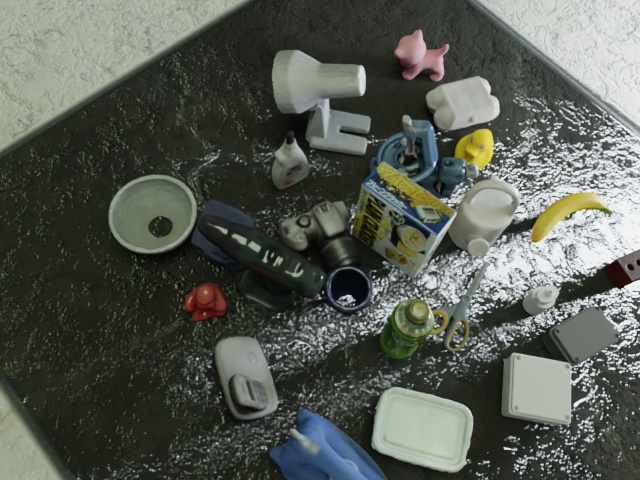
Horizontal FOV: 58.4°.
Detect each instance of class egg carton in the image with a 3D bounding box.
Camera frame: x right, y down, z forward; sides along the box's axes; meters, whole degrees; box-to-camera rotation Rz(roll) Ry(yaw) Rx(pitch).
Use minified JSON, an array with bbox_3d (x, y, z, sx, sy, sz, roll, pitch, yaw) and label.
[{"bbox_3d":[0.312,-0.296,1.255,0.150,0.069,0.107,-17,69,-9],"label":"egg carton"}]

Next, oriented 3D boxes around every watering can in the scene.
[{"bbox_3d":[0.315,-0.049,1.085,0.101,0.194,0.173,-2,67,-3],"label":"watering can"}]

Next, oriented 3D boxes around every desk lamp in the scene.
[{"bbox_3d":[0.009,-0.283,1.158,0.203,0.213,0.118,9,67,1],"label":"desk lamp"}]

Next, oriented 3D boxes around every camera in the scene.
[{"bbox_3d":[0.010,0.004,1.099,0.143,0.101,0.136,-24,70,-12],"label":"camera"}]

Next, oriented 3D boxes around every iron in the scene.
[{"bbox_3d":[0.045,0.383,0.920,0.258,0.141,0.119,34,70,11],"label":"iron"}]

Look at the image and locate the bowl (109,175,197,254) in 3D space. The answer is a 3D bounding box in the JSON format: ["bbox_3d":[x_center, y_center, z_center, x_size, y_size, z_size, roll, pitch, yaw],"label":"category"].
[{"bbox_3d":[-0.318,-0.039,1.116,0.167,0.075,0.167,1,67,-2],"label":"bowl"}]

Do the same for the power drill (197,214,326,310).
[{"bbox_3d":[-0.102,0.049,1.017,0.229,0.208,0.076,23,68,7],"label":"power drill"}]

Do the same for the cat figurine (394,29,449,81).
[{"bbox_3d":[0.223,-0.416,1.275,0.128,0.118,0.067,-1,67,-3],"label":"cat figurine"}]

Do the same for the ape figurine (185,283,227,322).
[{"bbox_3d":[-0.208,0.109,1.050,0.077,0.092,0.076,22,68,7],"label":"ape figurine"}]

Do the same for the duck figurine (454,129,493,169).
[{"bbox_3d":[0.333,-0.202,1.208,0.077,0.086,0.105,35,70,12],"label":"duck figurine"}]

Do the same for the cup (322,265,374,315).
[{"bbox_3d":[0.037,0.099,1.064,0.117,0.095,0.092,15,67,4],"label":"cup"}]

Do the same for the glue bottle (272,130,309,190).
[{"bbox_3d":[-0.059,-0.163,1.126,0.078,0.173,0.037,-32,72,-14],"label":"glue bottle"}]

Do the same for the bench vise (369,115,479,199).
[{"bbox_3d":[0.208,-0.174,1.118,0.207,0.220,0.121,-6,68,-5],"label":"bench vise"}]

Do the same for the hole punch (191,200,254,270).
[{"bbox_3d":[-0.184,-0.008,1.101,0.108,0.091,0.101,24,68,8],"label":"hole punch"}]

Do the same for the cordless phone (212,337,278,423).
[{"bbox_3d":[-0.131,0.224,0.955,0.094,0.185,0.147,-21,70,-10],"label":"cordless phone"}]
